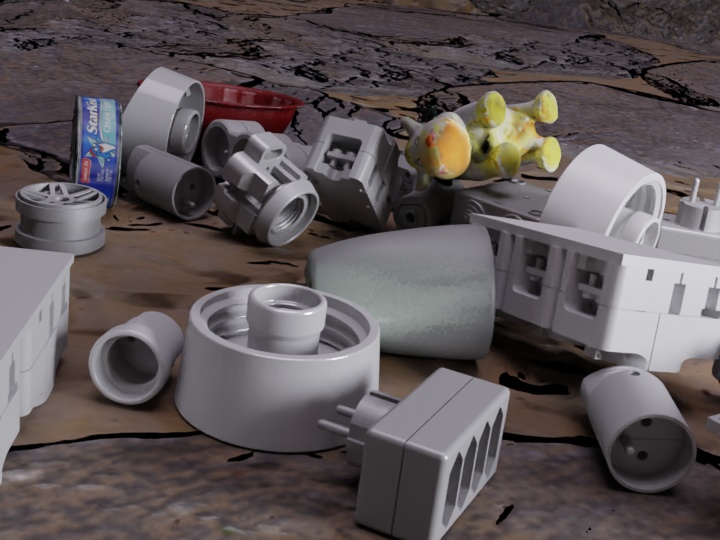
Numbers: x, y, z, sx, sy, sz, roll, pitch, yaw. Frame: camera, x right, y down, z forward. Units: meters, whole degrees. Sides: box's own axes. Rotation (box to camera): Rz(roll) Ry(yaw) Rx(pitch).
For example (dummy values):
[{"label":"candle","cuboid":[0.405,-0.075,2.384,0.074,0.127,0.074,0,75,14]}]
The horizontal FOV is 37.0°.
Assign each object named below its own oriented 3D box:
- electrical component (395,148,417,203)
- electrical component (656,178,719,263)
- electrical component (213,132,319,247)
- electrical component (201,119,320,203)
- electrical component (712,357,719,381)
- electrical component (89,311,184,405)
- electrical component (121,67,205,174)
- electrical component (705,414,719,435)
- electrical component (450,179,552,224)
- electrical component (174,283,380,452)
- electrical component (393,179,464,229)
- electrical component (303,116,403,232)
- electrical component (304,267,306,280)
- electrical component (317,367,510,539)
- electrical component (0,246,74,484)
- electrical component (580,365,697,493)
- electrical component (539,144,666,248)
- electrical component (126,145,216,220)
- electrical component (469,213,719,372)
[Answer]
[{"label":"electrical component","cuboid":[0.046,-0.080,0.956,0.081,0.042,0.064,22,26,38]},{"label":"electrical component","cuboid":[0.271,-0.035,0.862,0.066,0.076,0.047,10,20,8]},{"label":"electrical component","cuboid":[-0.068,-0.054,0.806,0.057,0.078,0.058,42,33,23]},{"label":"electrical component","cuboid":[-0.071,-0.093,0.936,0.074,0.052,0.138,-3,22,-41]},{"label":"electrical component","cuboid":[0.238,0.063,0.605,0.078,0.058,0.057,15,18,22]},{"label":"electrical component","cuboid":[-0.114,0.044,0.561,0.040,0.040,0.046,9,14,5]},{"label":"electrical component","cuboid":[-0.175,-0.125,0.930,0.064,0.099,0.099,16,21,6]},{"label":"electrical component","cuboid":[0.233,0.092,0.515,0.121,0.063,0.079,-7,24,-34]},{"label":"electrical component","cuboid":[0.129,-0.036,0.854,0.100,0.048,0.100,24,26,39]},{"label":"electrical component","cuboid":[-0.040,0.042,0.560,0.108,0.060,0.108,6,20,-2]},{"label":"electrical component","cuboid":[0.056,-0.052,0.886,0.044,0.044,0.065,17,27,25]},{"label":"electrical component","cuboid":[-0.002,-0.078,0.847,0.050,0.055,0.089,15,-20,19]},{"label":"electrical component","cuboid":[0.000,0.000,0.721,0.078,0.040,0.040,-5,23,-30]},{"label":"electrical component","cuboid":[0.018,0.079,0.498,0.076,0.047,0.083,16,21,23]},{"label":"electrical component","cuboid":[-0.205,0.046,0.491,0.105,0.060,0.186,6,20,-4]},{"label":"electrical component","cuboid":[0.141,0.075,0.557,0.043,0.043,0.081,7,20,-2]},{"label":"electrical component","cuboid":[0.180,-0.030,0.777,0.060,0.108,0.108,28,28,31]},{"label":"electrical component","cuboid":[-0.157,-0.072,0.860,0.081,0.043,0.043,24,25,38]},{"label":"electrical component","cuboid":[0.138,0.012,0.653,0.089,0.061,0.150,6,8,-28]}]
